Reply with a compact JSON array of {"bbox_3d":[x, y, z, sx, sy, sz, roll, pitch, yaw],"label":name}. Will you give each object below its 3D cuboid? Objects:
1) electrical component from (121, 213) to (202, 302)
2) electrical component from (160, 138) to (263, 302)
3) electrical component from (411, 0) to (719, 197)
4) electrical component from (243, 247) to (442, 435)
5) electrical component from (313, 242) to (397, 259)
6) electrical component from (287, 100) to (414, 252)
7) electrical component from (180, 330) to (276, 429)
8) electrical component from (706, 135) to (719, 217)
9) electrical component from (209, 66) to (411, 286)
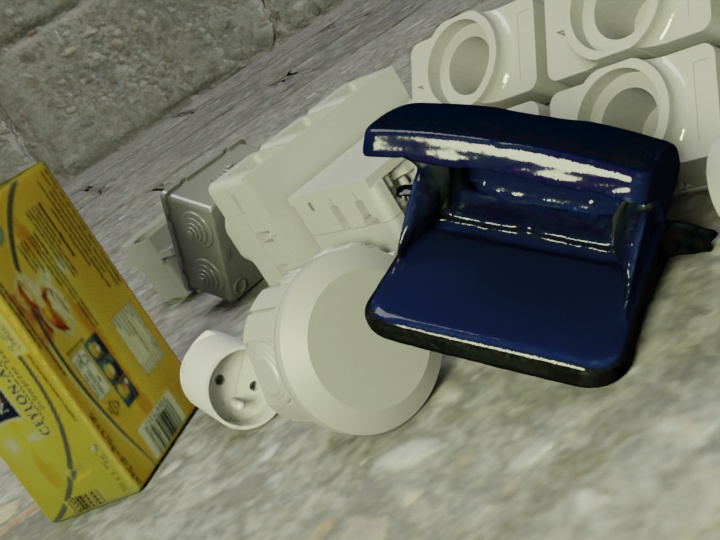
[{"bbox_3d":[-0.132,-0.031,0.911,0.079,0.063,0.121,-13,25,48],"label":"electrical component"},{"bbox_3d":[-0.092,-0.036,0.793,0.048,0.099,0.100,18,43,32],"label":"electrical component"},{"bbox_3d":[0.105,-0.085,0.537,0.060,0.105,0.186,7,-12,-39],"label":"electrical component"},{"bbox_3d":[-0.008,0.032,0.475,0.080,0.080,0.051,-41,14,-28],"label":"electrical component"},{"bbox_3d":[0.000,0.000,0.633,0.061,0.035,0.035,-14,24,41],"label":"electrical component"},{"bbox_3d":[0.041,-0.067,0.701,0.150,0.061,0.089,-42,19,-30],"label":"electrical component"},{"bbox_3d":[-0.074,0.057,0.583,0.043,0.043,0.081,-37,17,-17],"label":"electrical component"},{"bbox_3d":[0.188,-0.051,0.421,0.077,0.044,0.079,-11,26,50],"label":"electrical component"},{"bbox_3d":[-0.021,-0.063,0.755,0.150,0.089,0.062,-42,19,-31],"label":"electrical component"}]
